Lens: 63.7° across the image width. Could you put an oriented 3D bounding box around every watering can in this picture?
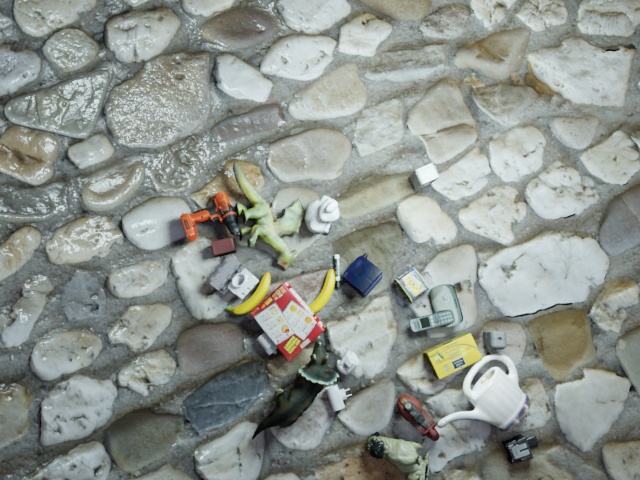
[{"bbox_3d":[0.557,0.546,1.711,0.225,0.102,0.352,44,70,5],"label":"watering can"}]

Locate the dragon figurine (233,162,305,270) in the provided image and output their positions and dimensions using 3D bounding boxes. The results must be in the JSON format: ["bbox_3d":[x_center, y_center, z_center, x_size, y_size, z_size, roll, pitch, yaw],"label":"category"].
[{"bbox_3d":[-0.174,-0.094,1.856,0.243,0.121,0.413,-6,81,-19],"label":"dragon figurine"}]

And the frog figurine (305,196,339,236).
[{"bbox_3d":[0.006,-0.091,1.810,0.123,0.158,0.138,28,81,4],"label":"frog figurine"}]
